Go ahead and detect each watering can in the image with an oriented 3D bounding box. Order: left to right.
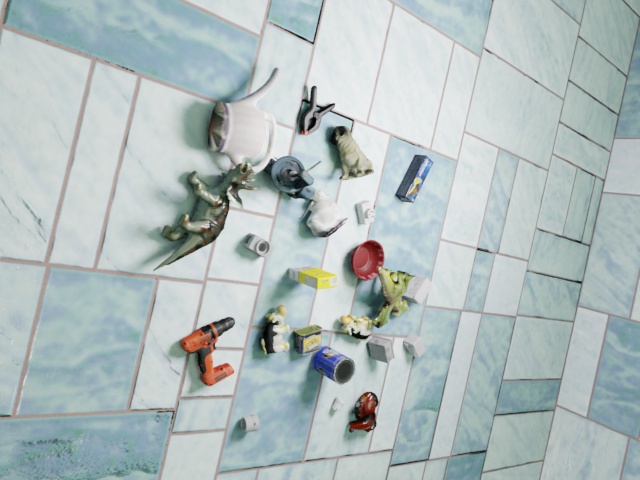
[{"bbox_3d":[-0.230,-0.379,1.593,0.224,0.104,0.346,4,95,-37],"label":"watering can"}]

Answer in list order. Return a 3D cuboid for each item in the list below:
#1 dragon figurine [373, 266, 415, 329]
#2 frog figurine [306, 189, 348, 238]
[{"bbox_3d":[0.268,0.231,2.010,0.408,0.123,0.243,18,87,-59],"label":"dragon figurine"},{"bbox_3d":[0.006,-0.092,1.836,0.138,0.121,0.160,-37,82,-16],"label":"frog figurine"}]
